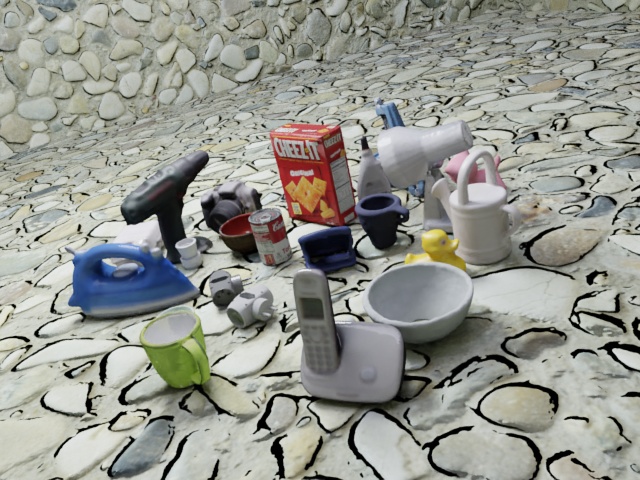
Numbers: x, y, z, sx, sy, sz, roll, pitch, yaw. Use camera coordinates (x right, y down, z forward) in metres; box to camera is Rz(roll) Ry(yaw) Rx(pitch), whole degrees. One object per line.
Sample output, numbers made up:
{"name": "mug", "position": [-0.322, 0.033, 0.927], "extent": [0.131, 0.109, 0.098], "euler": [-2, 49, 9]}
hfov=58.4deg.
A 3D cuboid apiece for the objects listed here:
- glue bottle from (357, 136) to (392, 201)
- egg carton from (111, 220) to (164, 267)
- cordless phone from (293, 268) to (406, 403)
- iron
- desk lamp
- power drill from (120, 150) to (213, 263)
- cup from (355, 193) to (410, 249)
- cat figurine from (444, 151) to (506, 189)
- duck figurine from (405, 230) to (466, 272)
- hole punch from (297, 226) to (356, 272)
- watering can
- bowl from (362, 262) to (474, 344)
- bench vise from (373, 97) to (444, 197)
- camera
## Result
{"name": "glue bottle", "position": [0.112, -0.145, 1.259], "extent": [0.078, 0.173, 0.037], "euler": [-15, 27, -2]}
{"name": "egg carton", "position": [-0.414, 0.011, 1.315], "extent": [0.107, 0.069, 0.150], "euler": [-11, 27, 5]}
{"name": "cordless phone", "position": [0.035, 0.123, 0.762], "extent": [0.147, 0.185, 0.094], "euler": [-2, 29, 21]}
{"name": "iron", "position": [-0.371, 0.061, 1.118], "extent": [0.258, 0.142, 0.118], "euler": [-7, 28, 13]}
{"name": "desk lamp", "position": [0.228, -0.128, 1.128], "extent": [0.202, 0.214, 0.118], "euler": [0, 30, 25]}
{"name": "power drill", "position": [-0.314, -0.066, 1.263], "extent": [0.075, 0.209, 0.230], "euler": [15, 38, 44]}
{"name": "cup", "position": [0.131, -0.031, 1.117], "extent": [0.117, 0.095, 0.092], "euler": [14, 38, 42]}
{"name": "cat figurine", "position": [0.327, -0.145, 1.221], "extent": [0.127, 0.118, 0.067], "euler": [-12, 27, 4]}
{"name": "duck figurine", "position": [0.197, 0.023, 0.992], "extent": [0.104, 0.086, 0.077], "euler": [-4, 28, 18]}
{"name": "hole punch", "position": [0.010, 0.004, 1.109], "extent": [0.108, 0.091, 0.101], "euler": [-13, 27, 2]}
{"name": "watering can", "position": [0.271, -0.064, 1.005], "extent": [0.172, 0.194, 0.101], "euler": [5, 32, 32]}
{"name": "bowl", "position": [0.151, 0.105, 0.866], "extent": [0.167, 0.075, 0.167], "euler": [-11, 27, 6]}
{"name": "bench vise", "position": [0.197, -0.220, 1.313], "extent": [0.206, 0.220, 0.122], "euler": [6, 33, 34]}
{"name": "camera", "position": [-0.228, -0.077, 1.365], "extent": [0.143, 0.101, 0.137], "euler": [-3, 29, 19]}
